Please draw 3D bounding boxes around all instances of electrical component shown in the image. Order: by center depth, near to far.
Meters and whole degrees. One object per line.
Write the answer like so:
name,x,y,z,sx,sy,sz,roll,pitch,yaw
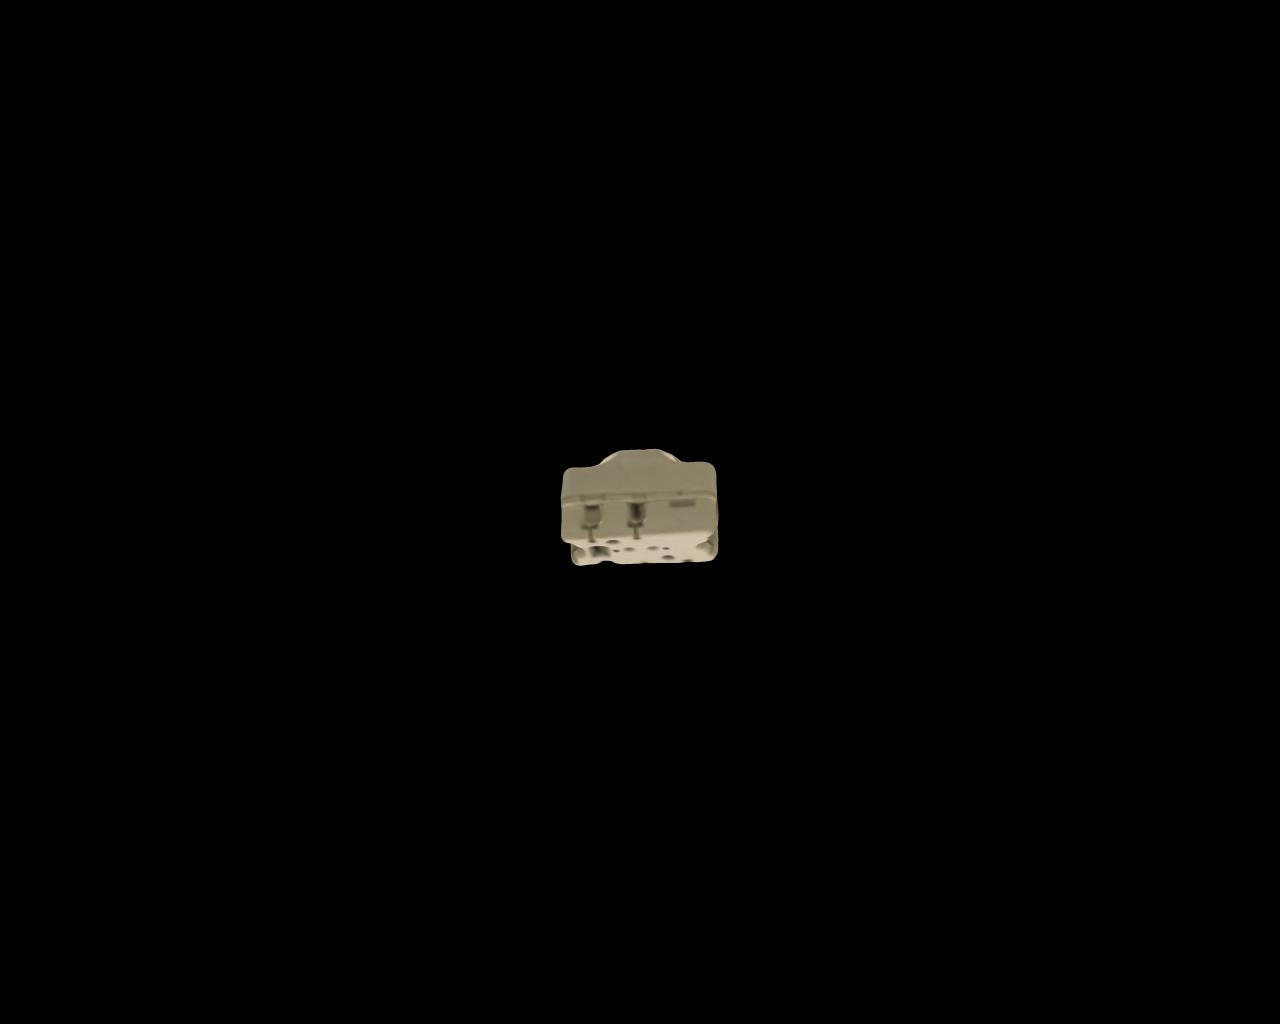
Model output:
electrical component,0.001,-0.003,0.650,0.089,0.056,0.050,-2,-24,5
